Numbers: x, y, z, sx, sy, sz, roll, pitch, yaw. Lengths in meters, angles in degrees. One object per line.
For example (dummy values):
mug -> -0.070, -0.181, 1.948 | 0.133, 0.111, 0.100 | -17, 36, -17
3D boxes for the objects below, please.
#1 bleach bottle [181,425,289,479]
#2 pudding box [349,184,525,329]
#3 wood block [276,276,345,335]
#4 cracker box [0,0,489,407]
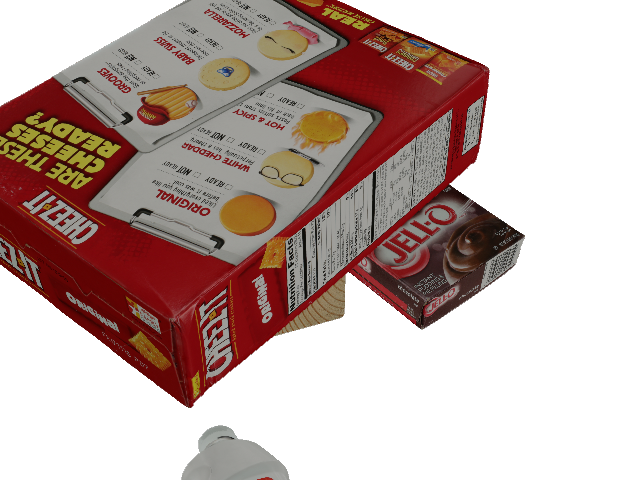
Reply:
bleach bottle -> -0.052, 0.217, 0.718 | 0.102, 0.068, 0.251 | -11, 32, -13
pudding box -> 0.086, 0.008, 0.825 | 0.113, 0.039, 0.090 | -28, 52, -32
wood block -> -0.074, 0.014, 1.024 | 0.090, 0.090, 0.206 | -12, 20, -36
cracker box -> -0.046, -0.041, 0.523 | 0.164, 0.072, 0.213 | 31, 54, 29
